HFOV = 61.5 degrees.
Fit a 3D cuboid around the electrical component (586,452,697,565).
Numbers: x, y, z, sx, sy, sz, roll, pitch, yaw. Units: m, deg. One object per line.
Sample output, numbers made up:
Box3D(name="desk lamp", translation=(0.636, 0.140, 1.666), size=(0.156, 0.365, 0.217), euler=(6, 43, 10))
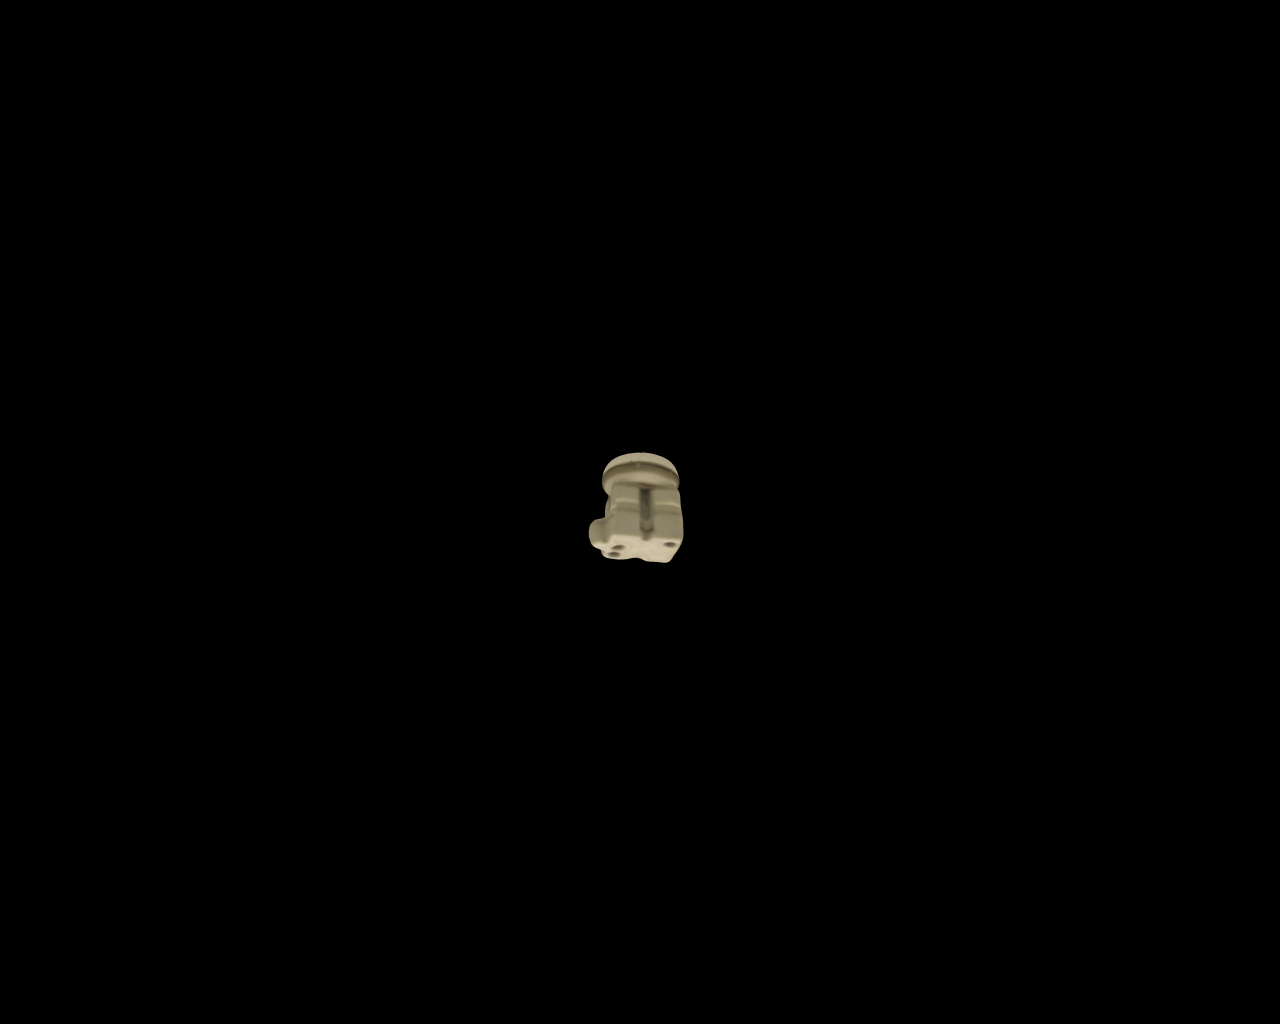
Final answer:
Box3D(name="electrical component", translation=(0.001, -0.003, 0.650), size=(0.066, 0.055, 0.048), euler=(6, -28, -12))
